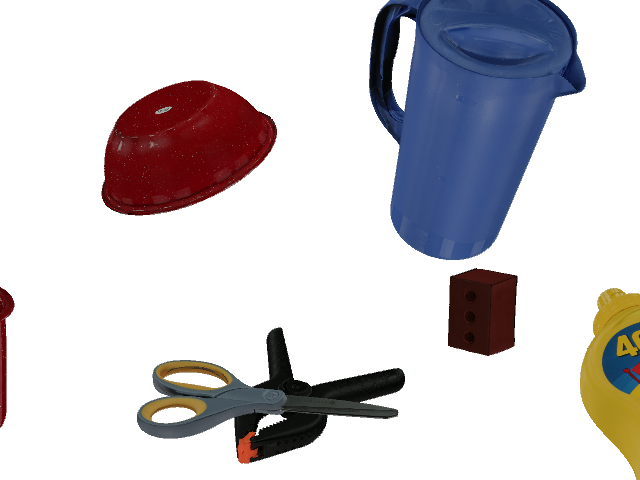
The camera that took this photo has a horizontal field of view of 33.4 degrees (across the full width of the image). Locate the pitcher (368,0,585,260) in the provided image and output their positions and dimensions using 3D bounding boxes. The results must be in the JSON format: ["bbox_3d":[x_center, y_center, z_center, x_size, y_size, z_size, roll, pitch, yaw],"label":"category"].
[{"bbox_3d":[0.123,-0.103,0.952,0.145,0.149,0.243,-6,-41,-13],"label":"pitcher"}]

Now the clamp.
[{"bbox_3d":[-0.015,0.163,1.091,0.165,0.036,0.209,12,28,18],"label":"clamp"}]

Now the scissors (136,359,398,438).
[{"bbox_3d":[-0.052,0.131,0.804,0.202,0.016,0.096,11,33,28],"label":"scissors"}]

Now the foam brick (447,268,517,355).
[{"bbox_3d":[0.167,0.073,1.101,0.053,0.078,0.051,10,17,40],"label":"foam brick"}]

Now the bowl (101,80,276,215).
[{"bbox_3d":[-0.121,-0.089,0.902,0.162,0.055,0.162,-16,32,10],"label":"bowl"}]

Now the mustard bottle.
[{"bbox_3d":[0.200,0.090,0.595,0.096,0.058,0.192,-9,35,-6],"label":"mustard bottle"}]

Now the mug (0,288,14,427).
[{"bbox_3d":[-0.240,0.078,0.634,0.093,0.081,0.117,19,24,36],"label":"mug"}]
